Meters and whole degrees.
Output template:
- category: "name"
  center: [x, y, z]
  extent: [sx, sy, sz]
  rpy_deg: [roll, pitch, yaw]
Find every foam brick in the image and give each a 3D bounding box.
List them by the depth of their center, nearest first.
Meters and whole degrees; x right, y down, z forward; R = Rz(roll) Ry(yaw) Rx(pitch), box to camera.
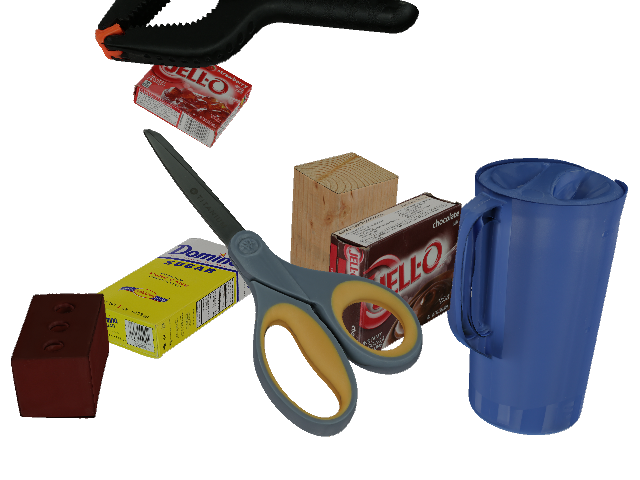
- category: "foam brick"
  center: [-0.179, 0.079, 0.743]
  extent: [0.053, 0.051, 0.078]
  rpy_deg: [0, 31, -3]

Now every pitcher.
- category: "pitcher"
  center: [0.191, 0.054, 0.982]
  extent: [0.149, 0.243, 0.145]
  rpy_deg: [6, 22, 9]

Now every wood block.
- category: "wood block"
  center: [0.024, 0.014, 1.259]
  extent: [0.090, 0.206, 0.090]
  rpy_deg: [-16, 32, -32]

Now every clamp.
- category: "clamp"
  center: [-0.049, -0.168, 0.723]
  extent: [0.210, 0.165, 0.036]
  rpy_deg: [-32, -18, -5]

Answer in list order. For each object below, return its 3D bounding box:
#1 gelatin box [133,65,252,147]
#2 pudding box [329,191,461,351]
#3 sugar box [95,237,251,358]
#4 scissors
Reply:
- category: "gelatin box"
  center: [-0.122, -0.140, 1.014]
  extent: [0.089, 0.073, 0.030]
  rpy_deg: [31, -37, 2]
- category: "pudding box"
  center: [0.052, 0.024, 0.766]
  extent: [0.039, 0.090, 0.113]
  rpy_deg: [23, 33, 34]
- category: "sugar box"
  center: [-0.148, 0.054, 1.096]
  extent: [0.093, 0.048, 0.175]
  rpy_deg: [16, 32, 26]
- category: "scissors"
  center: [-0.017, 0.007, 0.559]
  extent: [0.096, 0.202, 0.016]
  rpy_deg: [-15, -30, -18]
